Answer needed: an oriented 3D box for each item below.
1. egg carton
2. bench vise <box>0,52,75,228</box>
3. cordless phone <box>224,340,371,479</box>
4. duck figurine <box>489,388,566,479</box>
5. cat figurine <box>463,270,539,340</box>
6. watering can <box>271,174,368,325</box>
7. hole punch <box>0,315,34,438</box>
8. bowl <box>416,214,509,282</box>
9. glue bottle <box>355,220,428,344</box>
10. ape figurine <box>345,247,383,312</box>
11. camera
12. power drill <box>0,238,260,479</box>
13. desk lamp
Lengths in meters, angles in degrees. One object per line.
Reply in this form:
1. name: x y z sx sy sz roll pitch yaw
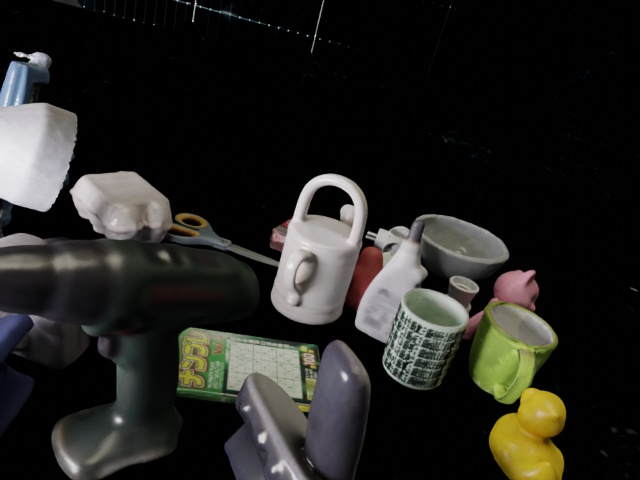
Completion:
1. egg carton: -0.286 -0.046 0.832 0.149 0.069 0.107 34 31 34
2. bench vise: -0.403 -0.131 0.760 0.121 0.220 0.207 12 26 -7
3. cordless phone: -0.009 0.142 0.477 0.094 0.185 0.147 -3 31 -33
4. duck figurine: 0.229 0.203 0.604 0.077 0.086 0.104 15 26 -2
5. cat figurine: 0.265 0.090 0.815 0.067 0.118 0.128 34 31 33
6. watering can: 0.005 0.002 0.756 0.101 0.194 0.173 15 26 -1
7. hole punch: -0.305 0.112 0.476 0.101 0.091 0.108 13 26 -6
8. bowl: 0.229 0.025 0.977 0.167 0.075 0.167 13 26 -6
9. glue bottle: 0.103 0.052 0.734 0.078 0.173 0.037 25 27 19
10. ape figurine: 0.067 0.051 0.810 0.077 0.092 0.076 18 26 5
11. camera: -0.294 0.045 0.607 0.143 0.101 0.137 19 26 7
12. power drill: -0.162 0.090 0.466 0.230 0.208 0.075 -8 35 -41
13. desk lamp: -0.383 -0.058 0.632 0.204 0.213 0.117 0 30 -30
